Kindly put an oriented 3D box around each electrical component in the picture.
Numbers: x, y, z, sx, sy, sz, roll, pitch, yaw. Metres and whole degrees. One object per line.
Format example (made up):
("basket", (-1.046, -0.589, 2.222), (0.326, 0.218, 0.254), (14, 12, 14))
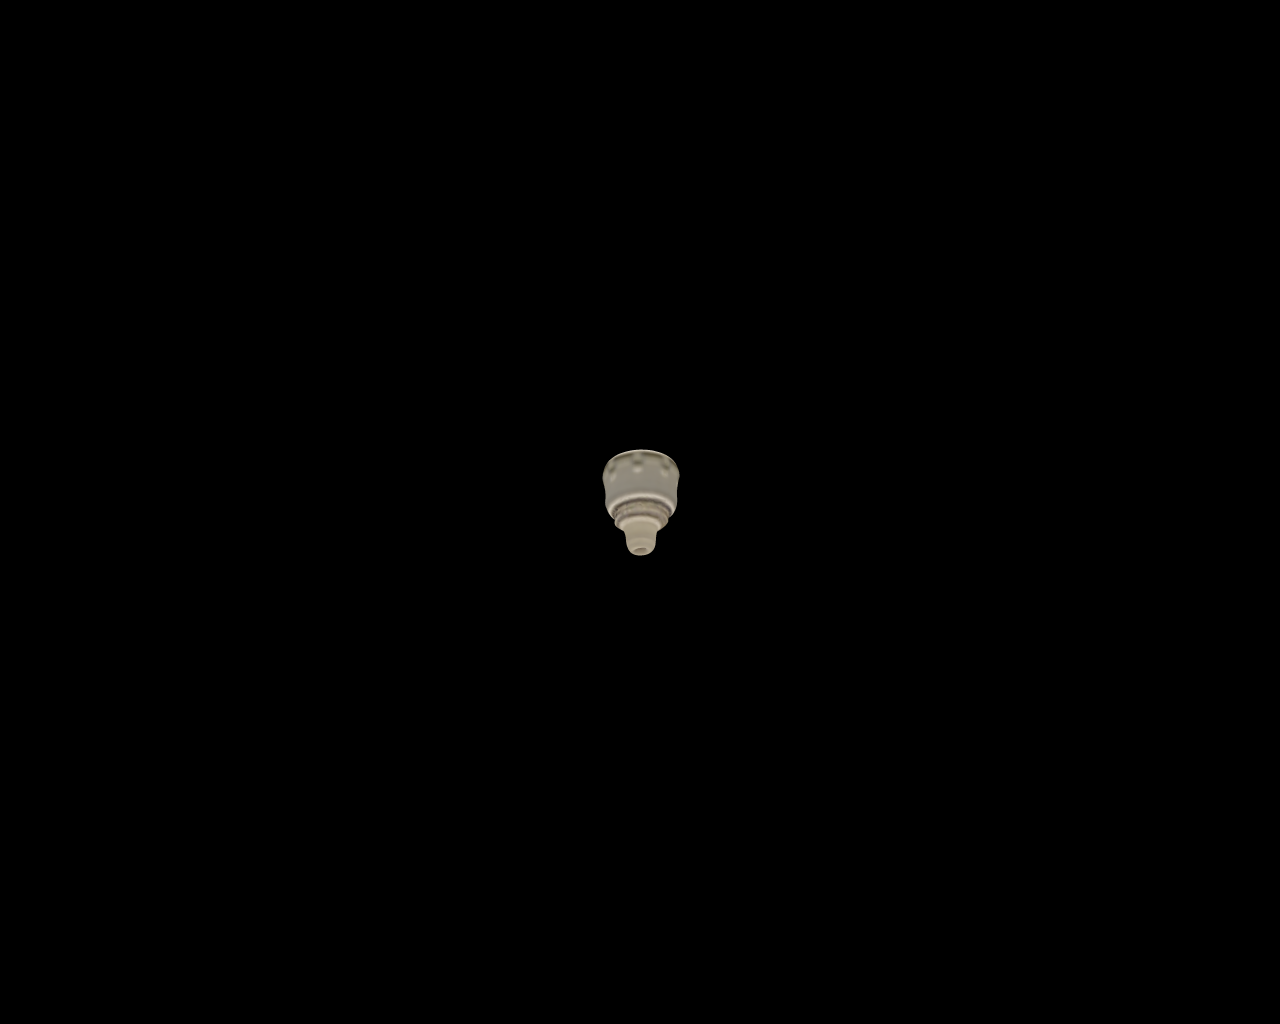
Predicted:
("electrical component", (0.001, -0.003, 0.650), (0.048, 0.062, 0.048), (0, -29, 0))
